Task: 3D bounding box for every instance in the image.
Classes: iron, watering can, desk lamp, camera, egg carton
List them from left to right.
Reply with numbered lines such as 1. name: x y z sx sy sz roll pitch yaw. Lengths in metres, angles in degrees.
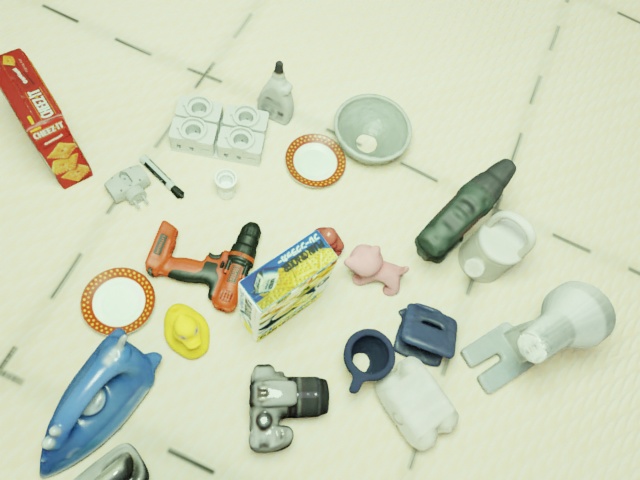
1. iron: -0.372 0.262 0.914 0.118 0.141 0.259 31 67 5
2. camera: -0.053 0.284 0.976 0.137 0.101 0.143 1 68 -8
3. egg carton: 0.171 0.292 1.024 0.107 0.069 0.150 -32 76 -19
4. watering can: 0.342 0.012 1.096 0.101 0.194 0.173 27 67 3
5. desk lamp: 0.391 0.177 1.026 0.203 0.213 0.118 -28 74 -18

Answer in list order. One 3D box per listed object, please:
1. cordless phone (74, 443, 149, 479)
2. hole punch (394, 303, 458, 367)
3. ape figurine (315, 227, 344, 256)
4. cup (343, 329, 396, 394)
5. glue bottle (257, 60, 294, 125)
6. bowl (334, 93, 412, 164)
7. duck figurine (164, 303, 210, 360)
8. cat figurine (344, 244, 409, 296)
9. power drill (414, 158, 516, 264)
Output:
1. cordless phone: -0.334 0.373 0.850 0.148 0.185 0.094 -40 78 -21
2. hole punch: 0.198 0.170 1.066 0.108 0.091 0.101 20 66 0
3. ape figurine: 0.010 0.004 1.104 0.078 0.092 0.076 12 67 -3
4. cup: 0.076 0.225 1.023 0.091 0.095 0.118 26 67 2
5. glue bottle: -0.087 -0.306 1.171 0.078 0.173 0.037 27 67 3
6. bowl: 0.107 -0.224 1.221 0.167 0.074 0.167 3 68 -7
7. duck figurine: -0.237 0.154 1.008 0.078 0.086 0.104 -27 74 -18
8. cat figurine: 0.106 0.048 1.087 0.128 0.117 0.067 15 67 -2
9. power drill: 0.263 -0.041 1.098 0.075 0.208 0.230 43 68 10
